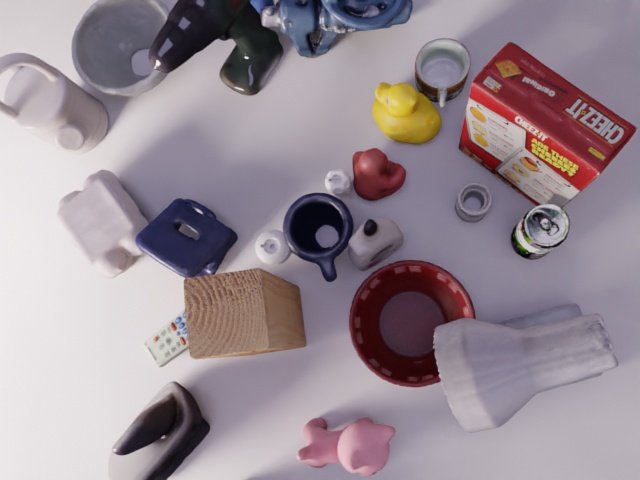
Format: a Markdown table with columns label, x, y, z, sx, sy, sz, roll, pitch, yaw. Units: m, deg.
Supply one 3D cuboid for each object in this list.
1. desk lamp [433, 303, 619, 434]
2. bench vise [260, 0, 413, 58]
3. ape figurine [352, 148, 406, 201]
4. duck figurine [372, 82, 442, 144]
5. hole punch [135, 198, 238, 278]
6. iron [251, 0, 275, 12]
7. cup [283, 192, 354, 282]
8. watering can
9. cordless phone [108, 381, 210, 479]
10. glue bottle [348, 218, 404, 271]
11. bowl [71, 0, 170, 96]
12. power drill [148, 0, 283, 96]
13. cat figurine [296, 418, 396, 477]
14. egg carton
| label | x | y | z | sx | sy | sz | roll | pitch | yaw |
| --- | --- | --- | --- | --- | --- | --- | --- | --- | --- |
| desk lamp | 0.232 | 0.132 | 0.650 | 0.203 | 0.214 | 0.118 | -17 | 77 | 6 |
| bench vise | 0.022 | -0.327 | 0.763 | 0.207 | 0.220 | 0.121 | -30 | 76 | 3 |
| ape figurine | 0.074 | -0.096 | 0.779 | 0.076 | 0.092 | 0.077 | -44 | 76 | -1 |
| duck figurine | 0.119 | -0.183 | 0.790 | 0.104 | 0.086 | 0.077 | 32 | 86 | 13 |
| hole punch | -0.186 | -0.003 | 0.803 | 0.108 | 0.091 | 0.101 | 31 | 86 | 13 |
| iron | -0.171 | -0.437 | 0.854 | 0.258 | 0.141 | 0.119 | 24 | 84 | 12 |
| cup | 0.007 | 0.003 | 0.770 | 0.091 | 0.095 | 0.118 | -17 | 78 | 6 |
| watering can | -0.391 | -0.196 | 0.818 | 0.172 | 0.194 | 0.101 | 25 | 85 | 13 |
| cordless phone | -0.229 | 0.256 | 0.715 | 0.094 | 0.185 | 0.147 | 37 | 87 | 14 |
| glue bottle | 0.067 | -0.001 | 0.721 | 0.078 | 0.173 | 0.037 | -39 | 76 | 1 |
| bowl | -0.287 | -0.289 | 0.880 | 0.167 | 0.075 | 0.167 | -2 | 80 | 9 |
| power drill | -0.124 | -0.287 | 0.785 | 0.075 | 0.208 | 0.230 | 29 | 86 | 13 |
| cat figurine | 0.033 | 0.258 | 0.708 | 0.127 | 0.118 | 0.067 | -7 | 79 | 8 |
| egg carton | -0.312 | -0.023 | 0.838 | 0.107 | 0.069 | 0.150 | -40 | 76 | 0 |
